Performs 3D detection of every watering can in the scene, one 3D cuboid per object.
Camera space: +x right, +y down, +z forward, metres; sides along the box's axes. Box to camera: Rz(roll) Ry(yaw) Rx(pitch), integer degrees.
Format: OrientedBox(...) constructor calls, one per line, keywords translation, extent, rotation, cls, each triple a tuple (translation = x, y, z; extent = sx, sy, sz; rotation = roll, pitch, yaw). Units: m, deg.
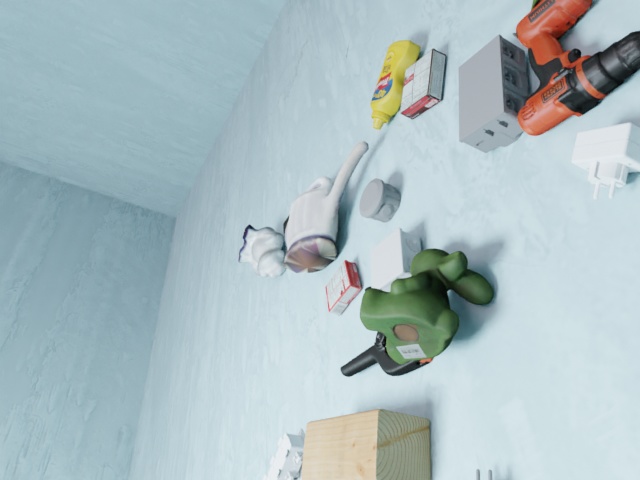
OrientedBox(translation=(0.004, -0.059, 1.168), extent=(0.341, 0.103, 0.230), rotation=(-43, 36, 47), cls="watering can")

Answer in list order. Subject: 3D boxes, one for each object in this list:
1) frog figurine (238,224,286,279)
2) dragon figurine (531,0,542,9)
OrientedBox(translation=(-0.142, 0.040, 1.446), extent=(0.161, 0.121, 0.137), rotation=(27, 89, 30), cls="frog figurine")
OrientedBox(translation=(0.330, -0.458, 0.808), extent=(0.404, 0.122, 0.247), rotation=(136, 138, -61), cls="dragon figurine")
